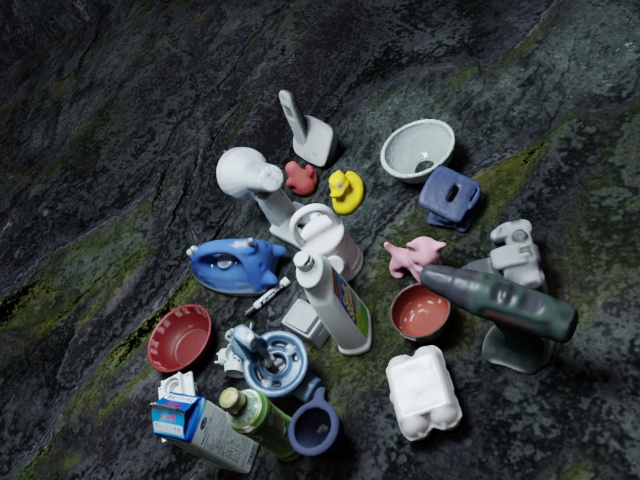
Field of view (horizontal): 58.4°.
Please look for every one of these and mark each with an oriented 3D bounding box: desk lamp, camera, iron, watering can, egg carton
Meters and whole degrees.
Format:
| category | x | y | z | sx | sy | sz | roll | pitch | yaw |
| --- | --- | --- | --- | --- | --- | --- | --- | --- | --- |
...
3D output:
| category | x | y | z | sx | sy | sz | roll | pitch | yaw |
| --- | --- | --- | --- | --- | --- | --- | --- | --- | --- |
| desk lamp | -0.112 | -0.105 | 1.289 | 0.202 | 0.214 | 0.118 | 26 | 71 | 41 |
| camera | 0.317 | 0.042 | 1.008 | 0.136 | 0.101 | 0.143 | -15 | 49 | 19 |
| iron | -0.212 | 0.045 | 1.278 | 0.257 | 0.142 | 0.118 | -5 | 53 | 27 |
| watering can | 0.012 | 0.003 | 1.147 | 0.101 | 0.195 | 0.172 | -45 | 46 | -9 |
| egg carton | 0.169 | 0.252 | 0.947 | 0.107 | 0.070 | 0.150 | -23 | 47 | 12 |

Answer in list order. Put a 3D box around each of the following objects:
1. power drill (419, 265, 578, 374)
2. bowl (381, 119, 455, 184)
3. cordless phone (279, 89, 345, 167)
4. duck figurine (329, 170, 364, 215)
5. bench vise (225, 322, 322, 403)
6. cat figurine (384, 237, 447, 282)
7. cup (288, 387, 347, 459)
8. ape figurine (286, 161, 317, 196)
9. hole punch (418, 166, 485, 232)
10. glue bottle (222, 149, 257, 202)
| category | x | y | z | sx | sy | sz | roll | pitch | yaw |
| --- | --- | --- | --- | --- | --- | --- | --- | --- | --- |
| power drill | 0.280 | 0.123 | 0.889 | 0.228 | 0.209 | 0.076 | 12 | 62 | 36 |
| bowl | 0.222 | -0.182 | 1.258 | 0.167 | 0.075 | 0.167 | -15 | 49 | 19 |
| cordless phone | -0.032 | -0.277 | 1.400 | 0.094 | 0.186 | 0.147 | -48 | 47 | -11 |
| duck figurine | 0.052 | -0.122 | 1.298 | 0.077 | 0.086 | 0.104 | 3 | 57 | 31 |
| bench vise | -0.118 | 0.211 | 1.038 | 0.206 | 0.220 | 0.121 | 2 | 57 | 31 |
| cat figurine | 0.179 | 0.029 | 1.085 | 0.127 | 0.118 | 0.067 | 13 | 63 | 36 |
| cup | 0.007 | 0.318 | 0.969 | 0.091 | 0.095 | 0.118 | -8 | 52 | 25 |
| ape figurine | -0.051 | -0.155 | 1.379 | 0.077 | 0.092 | 0.076 | -24 | 47 | 11 |
| hole punch | 0.264 | -0.085 | 1.145 | 0.100 | 0.091 | 0.109 | 16 | 64 | 37 |
| glue bottle | -0.190 | -0.161 | 1.406 | 0.077 | 0.174 | 0.037 | 28 | 72 | 41 |
